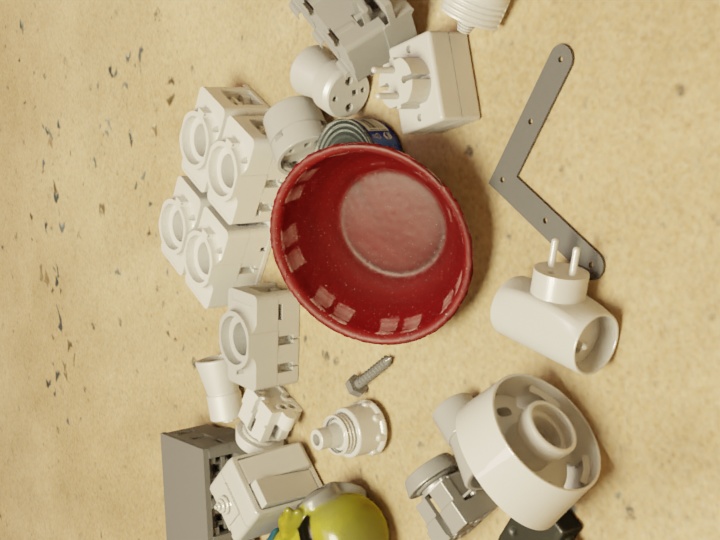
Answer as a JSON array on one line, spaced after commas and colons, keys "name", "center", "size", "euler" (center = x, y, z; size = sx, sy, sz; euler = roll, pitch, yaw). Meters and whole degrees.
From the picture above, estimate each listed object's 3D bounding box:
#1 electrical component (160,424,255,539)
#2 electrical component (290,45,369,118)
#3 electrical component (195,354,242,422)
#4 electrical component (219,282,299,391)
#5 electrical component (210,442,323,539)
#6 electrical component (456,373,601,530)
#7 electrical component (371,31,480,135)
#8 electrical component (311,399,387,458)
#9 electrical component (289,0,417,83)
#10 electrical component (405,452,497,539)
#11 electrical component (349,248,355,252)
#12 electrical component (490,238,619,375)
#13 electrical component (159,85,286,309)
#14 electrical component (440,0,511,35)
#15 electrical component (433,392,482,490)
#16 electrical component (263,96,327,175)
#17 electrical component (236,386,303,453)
[{"name": "electrical component", "center": [-0.151, 0.240, 1.095], "size": [0.089, 0.062, 0.150], "euler": [6, 100, 52]}, {"name": "electrical component", "center": [-0.025, -0.155, 0.884], "size": [0.055, 0.045, 0.045], "euler": [40, 125, 41]}, {"name": "electrical component", "center": [-0.138, 0.120, 1.077], "size": [0.044, 0.044, 0.065], "euler": [-4, 97, 52]}, {"name": "electrical component", "center": [-0.094, 0.061, 0.998], "size": [0.050, 0.056, 0.089], "euler": [15, 108, 50]}, {"name": "electrical component", "center": [-0.087, 0.201, 0.979], "size": [0.061, 0.096, 0.061], "euler": [60, 135, 27]}, {"name": "electrical component", "center": [0.110, 0.120, 0.717], "size": [0.064, 0.099, 0.099], "euler": [-49, 58, 36]}, {"name": "electrical component", "center": [0.040, -0.135, 0.779], "size": [0.047, 0.077, 0.065], "euler": [-12, 86, 52]}, {"name": "electrical component", "center": [-0.012, 0.136, 0.900], "size": [0.048, 0.062, 0.048], "euler": [11, 105, 51]}, {"name": "electrical component", "center": [-0.012, -0.206, 0.835], "size": [0.121, 0.063, 0.078], "euler": [55, 175, 31]}, {"name": "electrical component", "center": [0.066, 0.174, 0.821], "size": [0.055, 0.048, 0.066], "euler": [54, 135, 21]}, {"name": "electrical component", "center": [0.000, 0.000, 0.882], "size": [0.044, 0.044, 0.065], "euler": [-23, 82, 51]}, {"name": "electrical component", "center": [0.131, 0.019, 0.712], "size": [0.077, 0.043, 0.079], "euler": [28, 119, 47]}, {"name": "electrical component", "center": [-0.130, -0.068, 1.020], "size": [0.105, 0.060, 0.186], "euler": [47, 130, 37]}, {"name": "electrical component", "center": [0.086, -0.199, 0.736], "size": [0.043, 0.043, 0.081], "euler": [51, 132, 35]}, {"name": "electrical component", "center": [0.082, 0.124, 0.796], "size": [0.065, 0.044, 0.044], "euler": [59, 136, 35]}, {"name": "electrical component", "center": [-0.052, -0.115, 0.920], "size": [0.055, 0.055, 0.047], "euler": [-49, 55, 44]}, {"name": "electrical component", "center": [-0.089, 0.142, 1.015], "size": [0.066, 0.048, 0.055], "euler": [42, 119, 40]}]
